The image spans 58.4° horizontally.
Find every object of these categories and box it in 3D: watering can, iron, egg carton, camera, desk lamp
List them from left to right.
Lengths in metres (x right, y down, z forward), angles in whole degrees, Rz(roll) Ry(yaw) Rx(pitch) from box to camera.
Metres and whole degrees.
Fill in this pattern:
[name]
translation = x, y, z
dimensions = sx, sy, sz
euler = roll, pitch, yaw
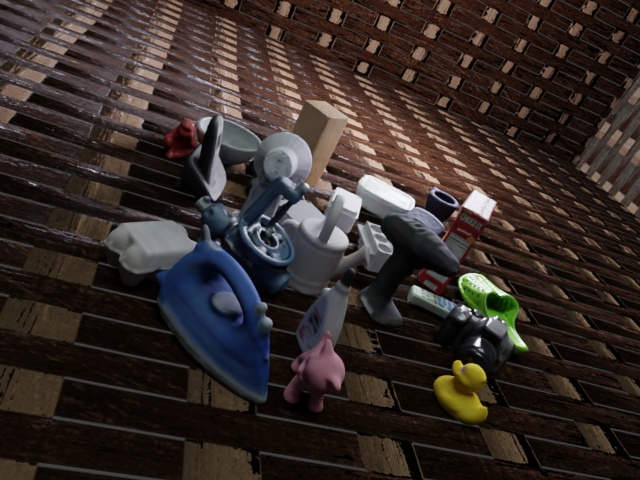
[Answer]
[egg carton]
translation = -0.269, 0.020, 0.936
dimensions = 0.151, 0.069, 0.107
euler = -8, 43, -49
[iron]
translation = -0.131, 0.100, 0.838
dimensions = 0.119, 0.141, 0.257
euler = -7, 42, -48
[desk lamp]
translation = -0.100, -0.100, 1.141
dimensions = 0.118, 0.213, 0.203
euler = 24, 27, -5
[watering can]
translation = 0.010, 0.003, 1.080
dimensions = 0.173, 0.194, 0.100
euler = 16, 29, -20
[camera]
translation = 0.297, 0.196, 1.099
dimensions = 0.143, 0.101, 0.137
euler = 35, 28, 16

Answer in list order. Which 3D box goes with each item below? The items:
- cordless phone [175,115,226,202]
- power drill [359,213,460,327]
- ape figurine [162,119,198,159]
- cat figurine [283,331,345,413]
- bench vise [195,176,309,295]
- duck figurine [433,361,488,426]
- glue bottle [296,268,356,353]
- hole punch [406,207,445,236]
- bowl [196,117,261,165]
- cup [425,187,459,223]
[cordless phone]
translation = -0.226, -0.185, 1.209
dimensions = 0.094, 0.185, 0.147
euler = 22, 27, -10
[power drill]
translation = 0.162, 0.060, 1.099
dimensions = 0.076, 0.208, 0.229
euler = 11, 31, -29
[ape figurine]
translation = -0.318, -0.236, 1.321
dimensions = 0.078, 0.092, 0.076
euler = 19, 28, -16
[cat figurine]
translation = 0.000, 0.185, 0.833
dimensions = 0.067, 0.117, 0.128
euler = 24, 27, -6
[bench vise]
translation = -0.119, -0.029, 0.992
dimensions = 0.207, 0.219, 0.121
euler = 22, 27, -9
[duck figurine]
translation = 0.251, 0.253, 0.974
dimensions = 0.078, 0.086, 0.104
euler = 1, 36, -41
[glue bottle]
translation = 0.015, 0.113, 0.912
dimensions = 0.037, 0.173, 0.078
euler = 8, 32, -33
[hole punch]
translation = 0.246, -0.021, 1.449
dimensions = 0.108, 0.091, 0.101
euler = 39, 29, 23
[bowl]
translation = -0.232, -0.233, 1.412
dimensions = 0.168, 0.074, 0.167
euler = 21, 27, -11
[cup]
translation = 0.331, -0.091, 1.647
dimensions = 0.092, 0.095, 0.117
euler = 14, 30, -25
